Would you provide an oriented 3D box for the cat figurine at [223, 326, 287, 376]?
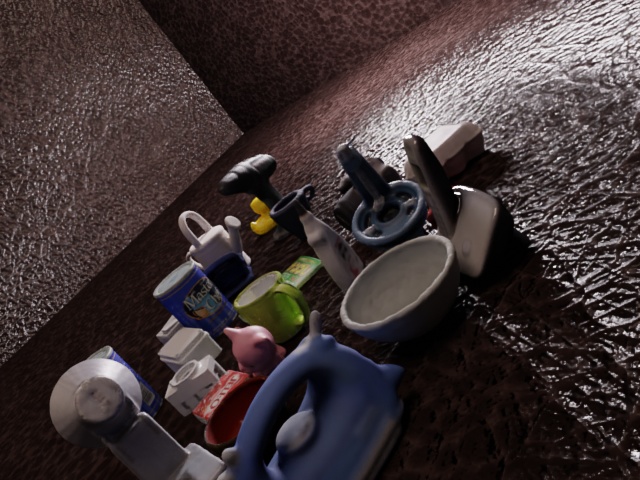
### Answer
[{"bbox_3d":[-0.095,0.160,0.836,0.067,0.118,0.127,-42,19,-10],"label":"cat figurine"}]

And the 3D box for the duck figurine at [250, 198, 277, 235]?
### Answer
[{"bbox_3d":[-0.150,-0.073,1.522,0.105,0.086,0.077,-42,19,-11],"label":"duck figurine"}]

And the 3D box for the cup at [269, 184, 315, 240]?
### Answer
[{"bbox_3d":[-0.041,-0.058,1.274,0.118,0.095,0.091,-42,19,-11],"label":"cup"}]

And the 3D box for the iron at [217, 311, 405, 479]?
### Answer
[{"bbox_3d":[-0.026,0.202,0.574,0.118,0.142,0.259,-13,31,51],"label":"iron"}]

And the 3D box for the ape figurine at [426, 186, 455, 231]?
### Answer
[{"bbox_3d":[0.188,-0.058,0.862,0.078,0.092,0.076,-38,19,1],"label":"ape figurine"}]

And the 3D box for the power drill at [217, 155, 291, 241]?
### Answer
[{"bbox_3d":[-0.135,-0.105,1.380,0.075,0.209,0.230,-27,22,29],"label":"power drill"}]

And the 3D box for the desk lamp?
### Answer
[{"bbox_3d":[-0.249,0.251,0.755,0.118,0.214,0.202,-49,21,-27],"label":"desk lamp"}]

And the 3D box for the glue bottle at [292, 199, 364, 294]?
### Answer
[{"bbox_3d":[0.008,0.003,0.921,0.037,0.173,0.078,-31,21,21],"label":"glue bottle"}]

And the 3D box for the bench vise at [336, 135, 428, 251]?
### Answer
[{"bbox_3d":[0.078,-0.059,0.865,0.121,0.220,0.207,-41,19,-8],"label":"bench vise"}]

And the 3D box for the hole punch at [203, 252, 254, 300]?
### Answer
[{"bbox_3d":[-0.215,0.075,1.290,0.108,0.091,0.101,-39,19,-1],"label":"hole punch"}]

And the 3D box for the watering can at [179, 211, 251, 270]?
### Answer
[{"bbox_3d":[-0.257,0.005,1.368,0.173,0.194,0.100,-37,19,4],"label":"watering can"}]

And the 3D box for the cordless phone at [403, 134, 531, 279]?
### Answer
[{"bbox_3d":[0.168,-0.049,0.729,0.094,0.185,0.147,-39,19,-3],"label":"cordless phone"}]

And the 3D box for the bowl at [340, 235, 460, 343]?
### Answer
[{"bbox_3d":[0.112,0.074,0.722,0.167,0.075,0.167,-34,19,14],"label":"bowl"}]

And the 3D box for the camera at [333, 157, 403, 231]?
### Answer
[{"bbox_3d":[0.077,-0.089,1.122,0.137,0.101,0.142,-45,20,-19],"label":"camera"}]

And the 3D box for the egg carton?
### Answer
[{"bbox_3d":[0.226,-0.156,1.052,0.150,0.069,0.107,-42,19,-11],"label":"egg carton"}]
